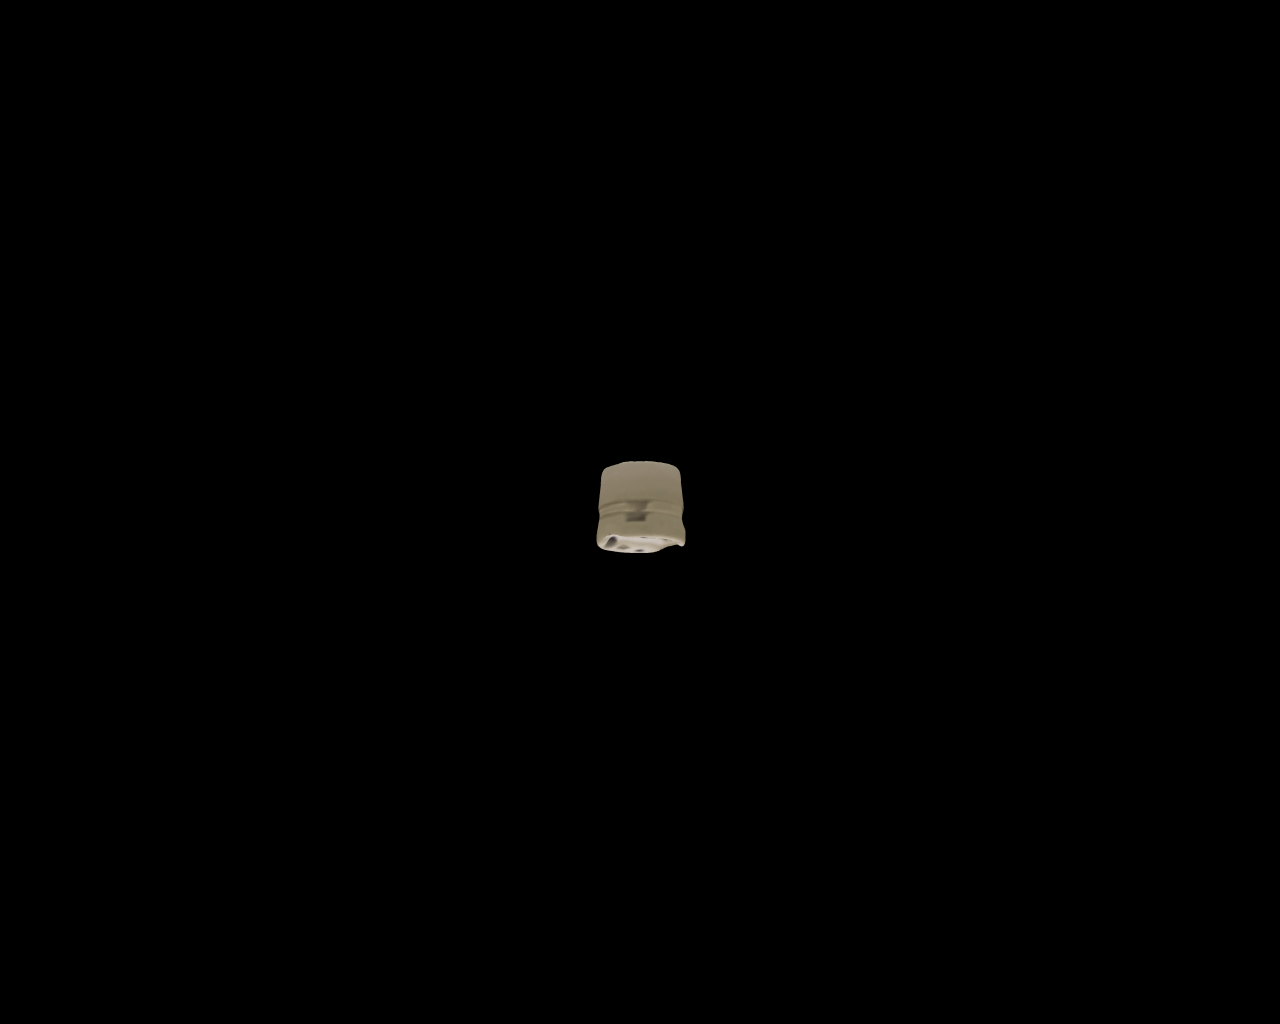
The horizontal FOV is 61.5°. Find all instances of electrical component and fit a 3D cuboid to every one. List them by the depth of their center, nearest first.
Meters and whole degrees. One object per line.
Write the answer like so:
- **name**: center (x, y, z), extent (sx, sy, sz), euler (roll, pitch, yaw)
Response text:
- **electrical component**: center (0.001, -0.003, 0.650), extent (0.055, 0.047, 0.055), euler (0, -14, 0)
